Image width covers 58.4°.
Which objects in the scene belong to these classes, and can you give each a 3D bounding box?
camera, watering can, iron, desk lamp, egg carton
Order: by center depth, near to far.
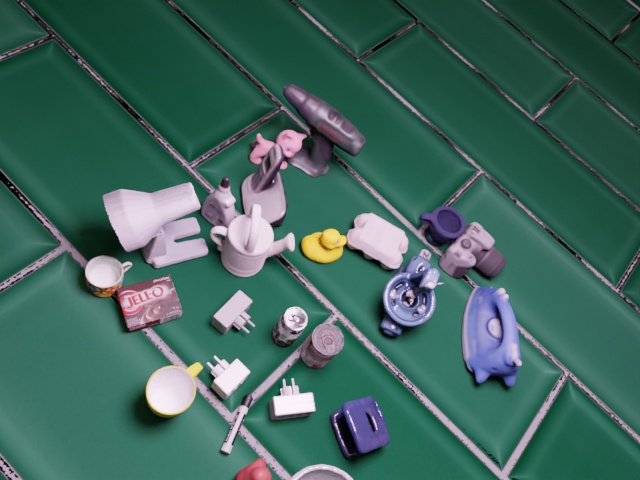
[{"bbox_3d":[-0.329,-0.035,1.170,0.204,0.213,0.118,-16,68,-25],"label":"desk lamp"},{"bbox_3d":[-0.143,-0.006,1.229,0.173,0.194,0.101,-9,65,-23],"label":"watering can"},{"bbox_3d":[0.412,0.201,1.335,0.119,0.141,0.258,9,60,-14],"label":"iron"},{"bbox_3d":[0.140,0.003,1.395,0.150,0.069,0.107,29,57,-2],"label":"egg carton"},{"bbox_3d":[0.397,0.038,1.445,0.137,0.100,0.143,40,57,6],"label":"camera"}]

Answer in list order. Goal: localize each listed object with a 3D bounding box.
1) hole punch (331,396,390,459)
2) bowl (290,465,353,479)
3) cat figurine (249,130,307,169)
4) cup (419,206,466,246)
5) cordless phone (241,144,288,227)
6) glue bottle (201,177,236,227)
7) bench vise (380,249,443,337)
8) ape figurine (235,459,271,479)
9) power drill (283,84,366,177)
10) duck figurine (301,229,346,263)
[{"bbox_3d":[0.088,0.373,1.159,0.101,0.091,0.108,-13,67,-25],"label":"hole punch"},{"bbox_3d":[-0.003,0.509,1.062,0.168,0.074,0.167,8,60,-14],"label":"bowl"},{"bbox_3d":[-0.101,-0.237,1.417,0.128,0.117,0.067,8,60,-14],"label":"cat figurine"},{"bbox_3d":[0.295,-0.029,1.451,0.118,0.095,0.091,13,59,-11],"label":"cup"},{"bbox_3d":[-0.116,-0.119,1.307,0.094,0.185,0.147,-6,64,-21],"label":"cordless phone"},{"bbox_3d":[-0.217,-0.087,1.261,0.078,0.173,0.037,38,57,5],"label":"glue bottle"},{"bbox_3d":[0.207,0.092,1.279,0.122,0.219,0.207,13,59,-11],"label":"bench vise"},{"bbox_3d":[-0.115,0.441,1.051,0.076,0.092,0.078,19,58,-8],"label":"ape figurine"},{"bbox_3d":[-0.010,-0.256,1.405,0.229,0.208,0.076,29,57,-2],"label":"power drill"},{"bbox_3d":[0.012,0.005,1.340,0.105,0.086,0.077,5,61,-16],"label":"duck figurine"}]
